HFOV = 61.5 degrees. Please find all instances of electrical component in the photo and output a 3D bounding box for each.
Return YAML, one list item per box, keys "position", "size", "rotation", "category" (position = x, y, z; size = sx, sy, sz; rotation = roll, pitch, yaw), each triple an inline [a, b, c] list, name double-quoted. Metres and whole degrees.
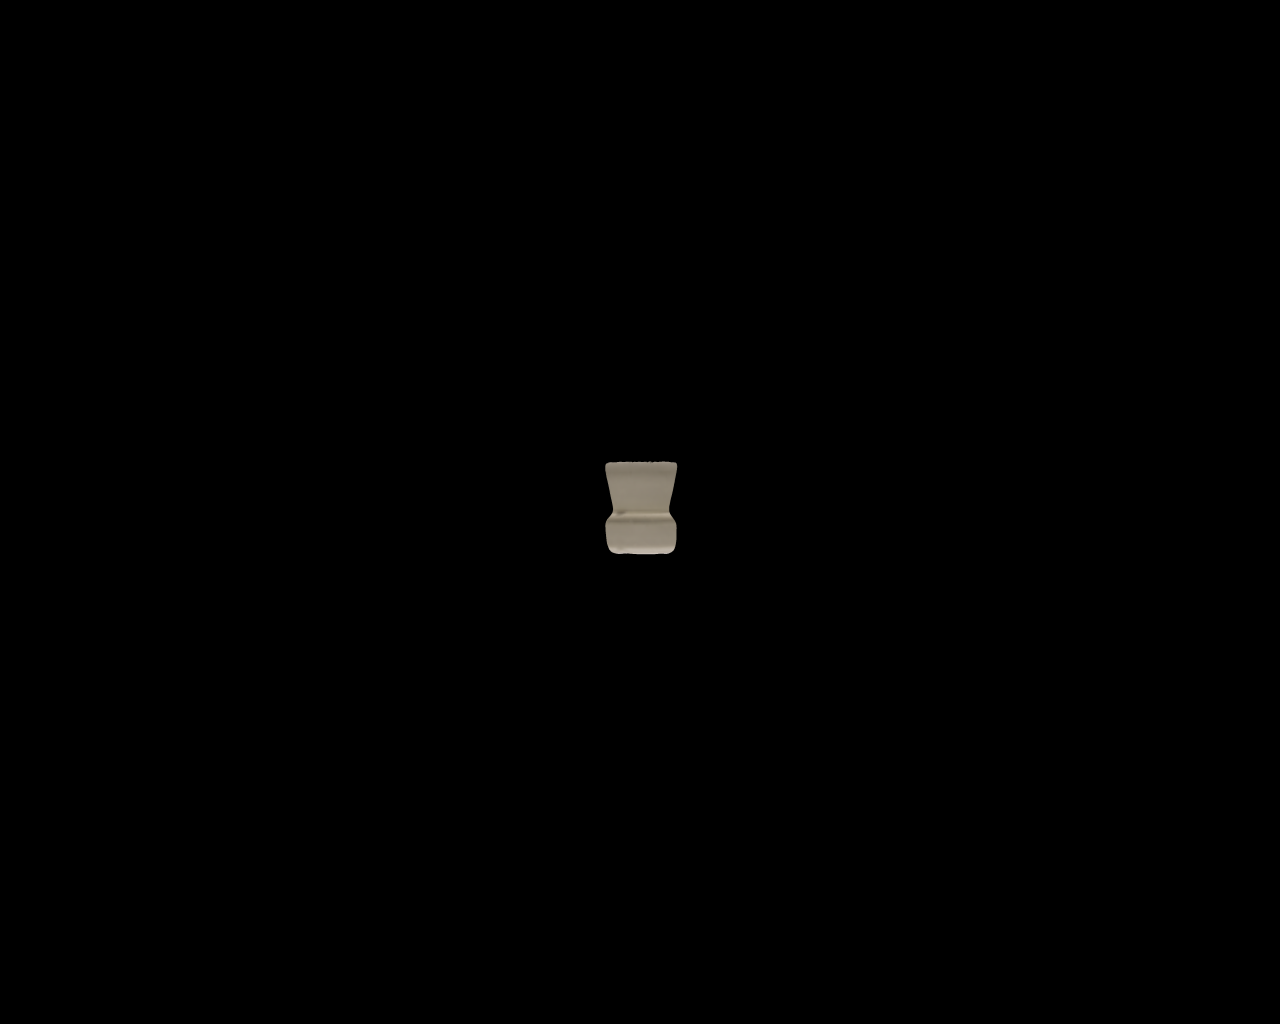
- position: [0.001, -0.003, 0.650]
  size: [0.045, 0.055, 0.045]
  rotation: [0, 0, 0]
  category: "electrical component"
